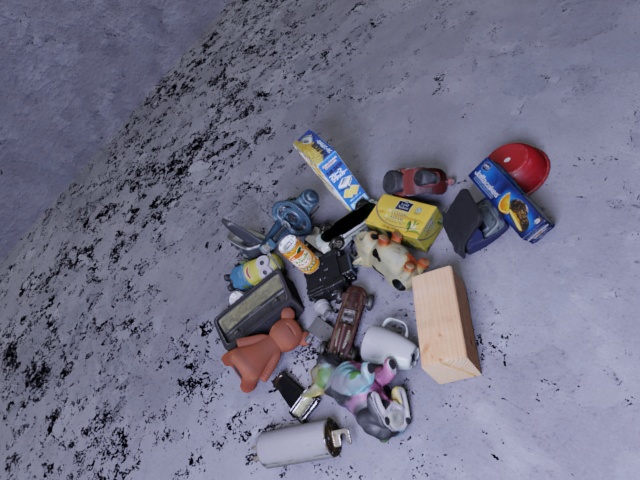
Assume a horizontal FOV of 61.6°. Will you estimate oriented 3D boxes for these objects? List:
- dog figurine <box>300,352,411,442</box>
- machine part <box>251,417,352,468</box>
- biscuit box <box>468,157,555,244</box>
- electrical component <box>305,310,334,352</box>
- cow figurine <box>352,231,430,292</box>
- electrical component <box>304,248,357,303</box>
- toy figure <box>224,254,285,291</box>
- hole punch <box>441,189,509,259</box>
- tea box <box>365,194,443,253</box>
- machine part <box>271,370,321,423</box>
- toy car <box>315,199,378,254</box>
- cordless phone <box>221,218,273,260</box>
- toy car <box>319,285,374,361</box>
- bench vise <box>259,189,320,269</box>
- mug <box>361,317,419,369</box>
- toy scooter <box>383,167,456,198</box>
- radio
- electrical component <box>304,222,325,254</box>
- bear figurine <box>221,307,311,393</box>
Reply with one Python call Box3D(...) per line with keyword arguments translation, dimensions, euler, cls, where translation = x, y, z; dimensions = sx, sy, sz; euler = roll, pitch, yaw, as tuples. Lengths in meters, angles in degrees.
Box3D(translation=(0.061, 0.317, 1.097), dimensions=(0.219, 0.108, 0.191), euler=(-27, 74, 43), cls="dog figurine")
Box3D(translation=(-0.044, 0.422, 1.117), dimensions=(0.243, 0.079, 0.079), euler=(-21, 46, 25), cls="machine part")
Box3D(translation=(0.404, -0.087, 1.145), dimensions=(0.063, 0.059, 0.203), euler=(-48, 52, 25), cls="biscuit box")
Box3D(translation=(0.008, 0.213, 1.265), dimensions=(0.063, 0.021, 0.094), euler=(35, 88, 6), cls="electrical component")
Box3D(translation=(0.153, 0.046, 1.253), dimensions=(0.195, 0.085, 0.127), euler=(46, 131, 34), cls="cow figurine")
Box3D(translation=(0.028, 0.089, 1.348), dimensions=(0.134, 0.058, 0.115), euler=(-30, 45, 17), cls="electrical component")
Box3D(translation=(-0.182, 0.088, 1.496), dimensions=(0.180, 0.082, 0.089), euler=(-23, 15, 32), cls="toy figure")
Box3D(translation=(0.342, -0.038, 1.192), dimensions=(0.142, 0.092, 0.115), euler=(-107, 33, -40), cls="hole punch")
Box3D(translation=(0.206, -0.043, 1.306), dimensions=(0.170, 0.068, 0.098), euler=(18, 69, 46), cls="tea box")
Box3D(translation=(-0.058, 0.350, 1.218), dimensions=(0.139, 0.039, 0.084), euler=(29, 86, 45), cls="machine part")
Box3D(translation=(0.079, -0.036, 1.399), dimensions=(0.202, 0.056, 0.074), euler=(-34, 48, -5), cls="toy car")
Box3D(translation=(-0.234, -0.016, 1.546), dimensions=(0.147, 0.184, 0.088), euler=(26, 80, 47), cls="cordless phone")
Box3D(translation=(0.061, 0.194, 1.219), dimensions=(0.089, 0.053, 0.202), euler=(14, 61, 12), cls="toy car")
Box3D(translation=(-0.100, -0.039, 1.461), dimensions=(0.224, 0.128, 0.240), euler=(-24, 24, 48), cls="bench vise")
Box3D(translation=(0.156, 0.221, 1.129), dimensions=(0.107, 0.080, 0.109), euler=(15, 62, 33), cls="mug")
Box3D(translation=(0.252, -0.143, 1.329), dimensions=(0.184, 0.135, 0.075), euler=(0, 92, 59), cls="toy scooter")
Box3D(translation=(-0.158, 0.195, 1.394), dimensions=(0.229, 0.073, 0.131), euler=(-40, 41, 6), cls="radio")
Box3D(translation=(-0.003, -0.003, 1.461), dimensions=(0.078, 0.045, 0.102), euler=(31, 80, 19), cls="electrical component")
Box3D(translation=(-0.127, 0.262, 1.303), dimensions=(0.196, 0.120, 0.132), euler=(-36, -9, -28), cls="bear figurine")
